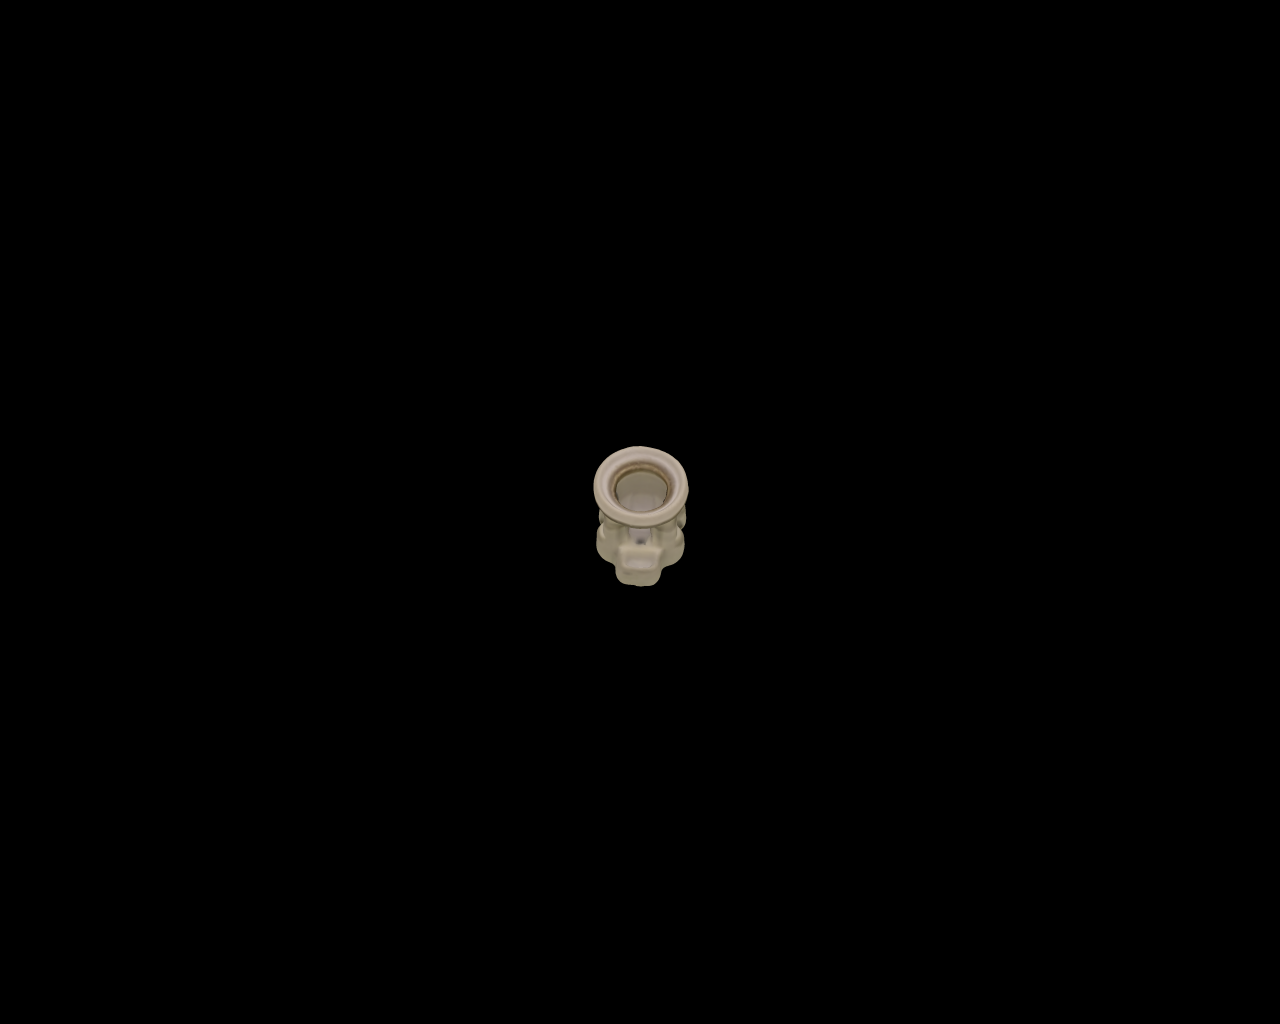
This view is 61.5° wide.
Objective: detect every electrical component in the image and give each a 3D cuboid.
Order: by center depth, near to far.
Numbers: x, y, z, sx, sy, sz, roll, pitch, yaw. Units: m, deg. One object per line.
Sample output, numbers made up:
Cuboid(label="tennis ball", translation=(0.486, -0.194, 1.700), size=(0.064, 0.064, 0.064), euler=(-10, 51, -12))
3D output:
Cuboid(label="electrical component", translation=(0.001, -0.003, 0.650), size=(0.058, 0.078, 0.056), euler=(3, -36, 2))
